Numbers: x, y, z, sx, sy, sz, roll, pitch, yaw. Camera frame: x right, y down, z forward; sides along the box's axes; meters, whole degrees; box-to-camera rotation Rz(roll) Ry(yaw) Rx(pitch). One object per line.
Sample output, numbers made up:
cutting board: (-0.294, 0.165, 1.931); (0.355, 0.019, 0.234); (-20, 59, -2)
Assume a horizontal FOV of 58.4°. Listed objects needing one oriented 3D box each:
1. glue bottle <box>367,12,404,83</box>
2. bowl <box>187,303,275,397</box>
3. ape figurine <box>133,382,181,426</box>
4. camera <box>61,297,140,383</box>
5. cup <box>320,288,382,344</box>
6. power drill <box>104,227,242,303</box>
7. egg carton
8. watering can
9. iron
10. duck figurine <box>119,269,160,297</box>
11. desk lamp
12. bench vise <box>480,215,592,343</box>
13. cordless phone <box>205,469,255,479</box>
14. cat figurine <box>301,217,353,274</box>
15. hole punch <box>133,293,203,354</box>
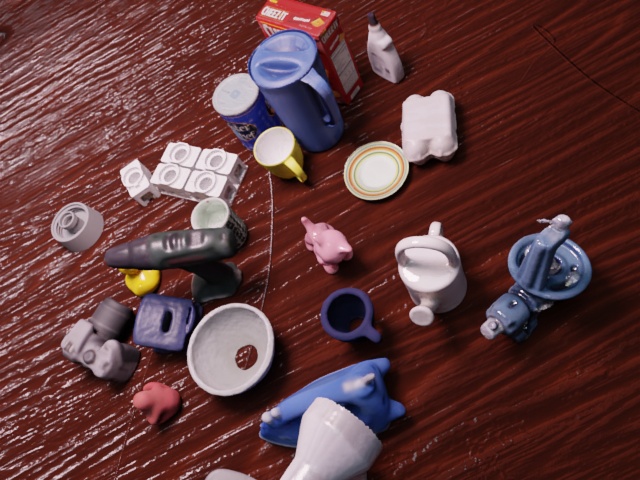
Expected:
glue bottle: (0.123, -0.395, 1.162); (0.037, 0.173, 0.078); (-46, 60, -5)
bowl: (-0.149, 0.203, 1.033); (0.167, 0.075, 0.167); (-8, 64, 16)
ape figurine: (-0.302, 0.293, 1.035); (0.076, 0.092, 0.078); (-6, 64, 17)
camera: (-0.422, 0.187, 1.121); (0.142, 0.101, 0.137); (21, 74, 27)
cup: (0.066, 0.145, 0.973); (0.117, 0.095, 0.092); (35, 81, 29)
power drill: (-0.245, 0.046, 1.063); (0.229, 0.209, 0.075); (-15, 62, 13)
egg carton: (0.210, -0.219, 1.108); (0.107, 0.070, 0.150); (-7, 64, 17)
watering can: (0.178, 0.050, 0.920); (0.100, 0.194, 0.172); (-17, 61, 11)
iron: (-0.004, 0.267, 0.913); (0.258, 0.142, 0.118); (-22, 60, 9)
duck figurine: (-0.380, 0.061, 1.175); (0.077, 0.086, 0.104); (-30, 60, 4)
desk lamp: (0.007, 0.346, 0.830); (0.117, 0.214, 0.203); (26, 77, 28)
bench vise: (0.326, 0.063, 0.847); (0.121, 0.220, 0.207); (22, 75, 27)
cordless phone: (-0.170, 0.426, 0.871); (0.094, 0.185, 0.148); (7, 69, 23)
cat figurine: (0.010, 0.004, 1.046); (0.067, 0.118, 0.127); (-41, 59, -3)
hole punch: (-0.288, 0.159, 1.094); (0.101, 0.091, 0.108); (-2, 65, 19)
